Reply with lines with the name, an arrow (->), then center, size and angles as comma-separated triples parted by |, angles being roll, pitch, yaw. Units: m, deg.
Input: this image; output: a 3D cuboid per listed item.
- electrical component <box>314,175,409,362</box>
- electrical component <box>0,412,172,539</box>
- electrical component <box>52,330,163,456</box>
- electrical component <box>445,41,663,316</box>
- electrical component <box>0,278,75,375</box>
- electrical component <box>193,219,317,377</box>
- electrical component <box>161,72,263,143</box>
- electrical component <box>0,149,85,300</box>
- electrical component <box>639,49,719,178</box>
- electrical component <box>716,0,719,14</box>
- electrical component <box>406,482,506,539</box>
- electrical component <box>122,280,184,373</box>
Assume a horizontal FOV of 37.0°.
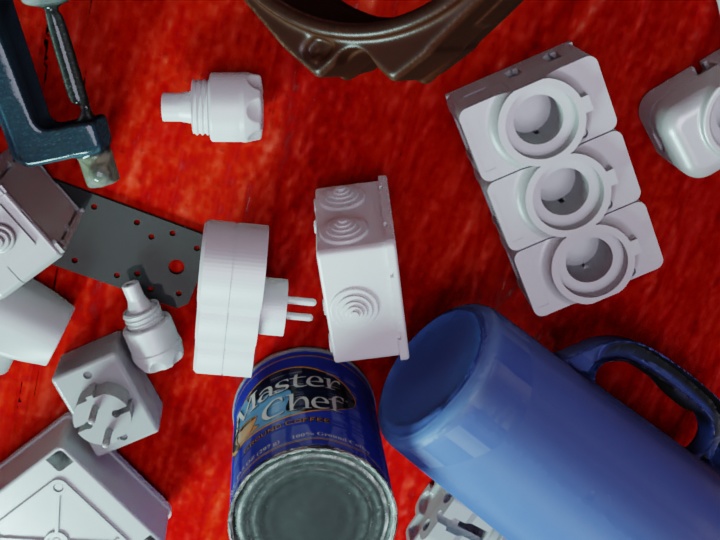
electrical component -> 0.000, 0.000, 0.682 | 0.048, 0.099, 0.099 | -7, 123, 2
electrical component -> -0.208, 0.174, 0.751 | 0.109, 0.056, 0.108 | -37, 110, 9
electrical component -> -0.168, 0.090, 0.712 | 0.047, 0.076, 0.065 | -23, 111, 3
electrical component -> 0.126, -0.057, 0.692 | 0.089, 0.061, 0.150 | -23, 111, 3
electrical component -> -0.239, 0.042, 0.704 | 0.077, 0.044, 0.079 | 27, 106, -15
electrical component -> -0.065, 0.022, 0.682 | 0.074, 0.052, 0.138 | 5, 146, -7
electrical component -> -0.091, -0.101, 0.665 | 0.062, 0.043, 0.043 | 0, 111, -4
electrical component -> -0.215, -0.027, 0.647 | 0.061, 0.096, 0.061 | -35, 110, 8
electrical component -> 0.235, -0.104, 0.686 | 0.095, 0.059, 0.053 | -31, 111, 7
electrical component -> 0.241, -0.171, 0.672 | 0.040, 0.040, 0.046 | -19, 117, 2
electrical component -> 0.078, 0.178, 0.780 | 0.057, 0.058, 0.078 | 30, 105, -12
electrical component -> -0.142, 0.036, 0.716 | 0.035, 0.035, 0.061 | -17, 111, 1
